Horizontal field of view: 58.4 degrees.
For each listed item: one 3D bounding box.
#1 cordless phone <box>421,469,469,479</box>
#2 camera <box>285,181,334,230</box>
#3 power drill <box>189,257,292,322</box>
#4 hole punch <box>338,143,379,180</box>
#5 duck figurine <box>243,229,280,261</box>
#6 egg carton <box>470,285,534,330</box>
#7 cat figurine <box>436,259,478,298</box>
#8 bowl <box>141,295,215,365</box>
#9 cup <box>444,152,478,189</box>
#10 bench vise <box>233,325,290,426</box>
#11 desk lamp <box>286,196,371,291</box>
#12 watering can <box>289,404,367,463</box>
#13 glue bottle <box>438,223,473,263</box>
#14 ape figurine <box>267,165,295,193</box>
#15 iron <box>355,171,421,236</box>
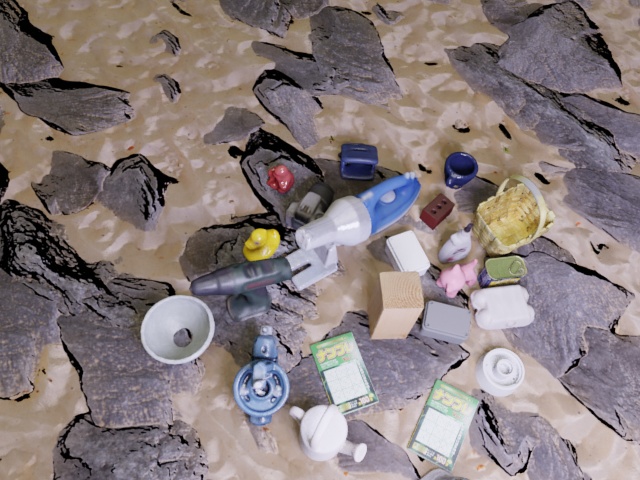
[{"bbox_3d":[0.235,0.528,1.153,0.148,0.185,0.094,-36,70,-20],"label":"cordless phone"},{"bbox_3d":[-0.002,-0.084,1.503,0.143,0.101,0.137,25,64,9],"label":"camera"},{"bbox_3d":[-0.177,0.115,1.327,0.230,0.208,0.075,-19,65,-13],"label":"power drill"},{"bbox_3d":[0.106,-0.231,1.593,0.108,0.091,0.101,3,62,-2],"label":"hole punch"},{"bbox_3d":[-0.149,0.000,1.457,0.105,0.086,0.077,-35,70,-19],"label":"duck figurine"},{"bbox_3d":[0.452,0.168,1.421,0.150,0.069,0.107,-7,63,-7],"label":"egg carton"},{"bbox_3d":[0.344,0.090,1.427,0.128,0.118,0.067,-32,69,-18],"label":"cat figurine"},{"bbox_3d":[-0.327,0.218,1.338,0.167,0.075,0.167,2,62,-3],"label":"bowl"},{"bbox_3d":[0.374,-0.173,1.579,0.091,0.095,0.118,34,65,13],"label":"cup"},{"bbox_3d":[-0.136,0.280,1.237,0.121,0.220,0.207,-13,64,-10],"label":"bench vise"},{"bbox_3d":[0.013,0.005,1.394,0.203,0.213,0.117,-30,68,-17],"label":"desk lamp"},{"bbox_3d":[0.015,0.400,1.199,0.173,0.194,0.101,10,62,2],"label":"watering can"},{"bbox_3d":[0.353,0.003,1.441,0.078,0.173,0.037,-17,65,-12],"label":"glue bottle"},{"bbox_3d":[-0.105,-0.172,1.547,0.076,0.092,0.077,-11,64,-9],"label":"ape figurine"},{"bbox_3d":[0.179,-0.122,1.512,0.259,0.141,0.118,-31,68,-18],"label":"iron"}]
